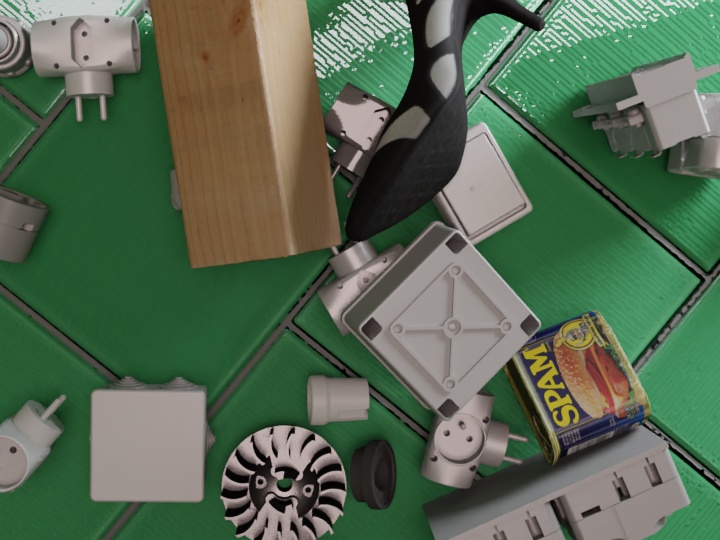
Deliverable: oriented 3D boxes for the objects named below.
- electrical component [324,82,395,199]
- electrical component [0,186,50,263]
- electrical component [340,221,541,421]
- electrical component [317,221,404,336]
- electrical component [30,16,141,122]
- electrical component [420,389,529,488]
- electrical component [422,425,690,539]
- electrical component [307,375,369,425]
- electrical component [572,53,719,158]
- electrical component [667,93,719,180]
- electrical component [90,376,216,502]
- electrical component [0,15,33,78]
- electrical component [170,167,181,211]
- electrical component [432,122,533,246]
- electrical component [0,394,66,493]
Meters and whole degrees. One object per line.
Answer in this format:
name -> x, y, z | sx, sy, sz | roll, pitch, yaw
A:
electrical component -> 0.002, -0.095, 0.854 | 0.077, 0.043, 0.079 | 31, 92, -4
electrical component -> -0.278, -0.036, 0.840 | 0.055, 0.055, 0.047 | 23, 96, -4
electrical component -> 0.061, 0.038, 0.820 | 0.109, 0.056, 0.108 | -45, 107, -5
electrical component -> 0.000, 0.000, 0.860 | 0.077, 0.043, 0.079 | -30, 94, -1
electrical component -> -0.212, -0.156, 0.841 | 0.077, 0.043, 0.079 | -3, 93, -2
electrical component -> 0.096, 0.137, 0.871 | 0.079, 0.044, 0.077 | 14, 92, -2
electrical component -> 0.151, 0.188, 0.846 | 0.186, 0.105, 0.060 | -24, 94, -1
electrical component -> -0.018, 0.104, 0.867 | 0.046, 0.040, 0.040 | 0, 93, -8
electrical component -> 0.220, -0.123, 0.824 | 0.079, 0.121, 0.063 | -21, 97, -1
electrical component -> 0.282, -0.104, 0.841 | 0.054, 0.095, 0.059 | 8, 93, -3
electrical component -> -0.166, 0.135, 0.857 | 0.100, 0.048, 0.099 | 1, 93, -3
electrical component -> -0.279, -0.175, 0.827 | 0.048, 0.062, 0.048 | 0, 93, -3
electrical component -> -0.134, -0.079, 0.854 | 0.035, 0.035, 0.061 | -4, 91, -2
electrical component -> 0.085, -0.073, 0.851 | 0.062, 0.061, 0.096 | -31, 94, -1
electrical component -> -0.258, 0.128, 0.838 | 0.043, 0.077, 0.079 | 42, 90, -4
